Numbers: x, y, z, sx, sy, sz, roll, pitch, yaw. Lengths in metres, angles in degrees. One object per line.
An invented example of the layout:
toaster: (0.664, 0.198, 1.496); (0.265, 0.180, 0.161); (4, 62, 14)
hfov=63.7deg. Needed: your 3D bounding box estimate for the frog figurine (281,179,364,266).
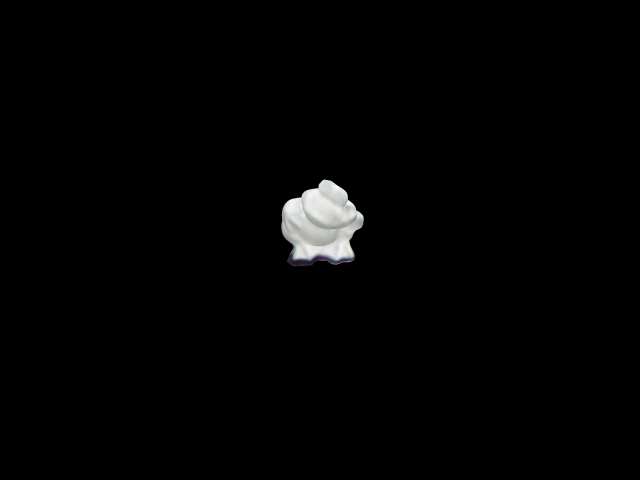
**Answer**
frog figurine: (0.003, -0.043, 0.850); (0.137, 0.155, 0.125); (11, 40, 14)
